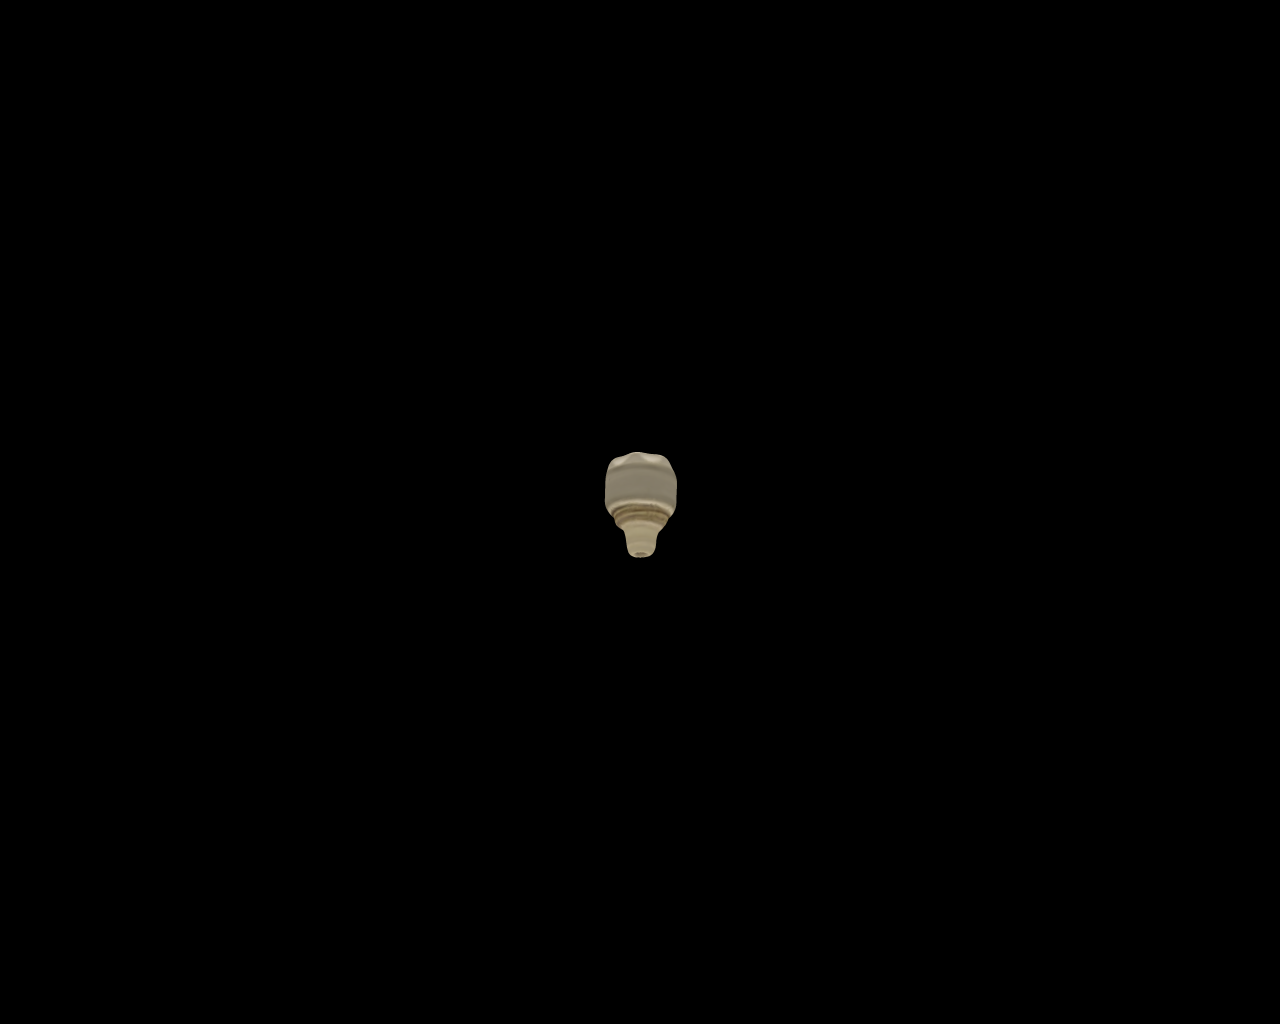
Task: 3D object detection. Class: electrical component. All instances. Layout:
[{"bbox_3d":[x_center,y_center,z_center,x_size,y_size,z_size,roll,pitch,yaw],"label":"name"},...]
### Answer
[{"bbox_3d":[0.001,-0.003,0.650,0.043,0.062,0.043,0,-19,0],"label":"electrical component"}]
